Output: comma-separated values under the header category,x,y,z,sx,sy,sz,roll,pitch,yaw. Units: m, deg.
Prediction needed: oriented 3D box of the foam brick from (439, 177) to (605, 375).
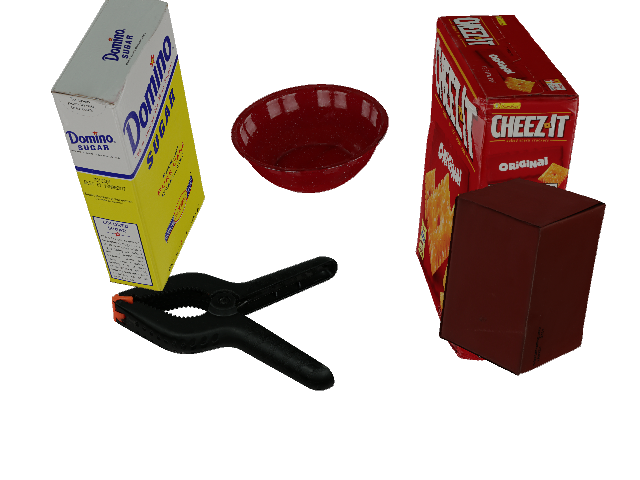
category,x,y,z,sx,sy,sz,roll,pitch,yaw
foam brick,0.096,0.015,0.513,0.052,0.078,0.051,-16,30,-40

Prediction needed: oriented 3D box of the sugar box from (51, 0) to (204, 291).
category,x,y,z,sx,sy,sz,roll,pitch,yaw
sugar box,-0.117,-0.058,0.685,0.048,0.093,0.176,11,-38,9

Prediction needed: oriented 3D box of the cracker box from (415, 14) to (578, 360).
category,x,y,z,sx,sy,sz,roll,pitch,yaw
cracker box,0.124,-0.042,0.806,0.072,0.214,0.164,-2,31,-6

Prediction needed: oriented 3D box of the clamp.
category,x,y,z,sx,sy,sz,roll,pitch,yaw
clamp,-0.081,0.073,0.956,0.210,0.036,0.164,-1,37,-6

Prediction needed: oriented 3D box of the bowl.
category,x,y,z,sx,sy,sz,roll,pitch,yaw
bowl,-0.009,-0.097,1.103,0.162,0.055,0.162,-4,39,3
